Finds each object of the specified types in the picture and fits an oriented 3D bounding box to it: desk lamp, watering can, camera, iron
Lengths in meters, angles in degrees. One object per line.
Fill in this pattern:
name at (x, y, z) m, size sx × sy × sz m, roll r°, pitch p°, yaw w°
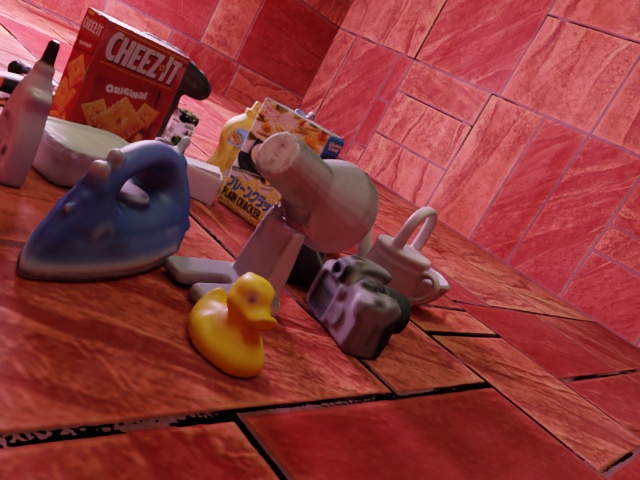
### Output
desk lamp at (-0.044, -0.017, 0.694) m, size 0.117 × 0.213 × 0.204 m, roll 37°, pitch 15°, yaw 33°
watering can at (0.123, 0.027, 0.931) m, size 0.172 × 0.194 × 0.101 m, roll 31°, pitch 13°, yaw 8°
camera at (0.073, 0.089, 0.792) m, size 0.137 × 0.101 × 0.142 m, roll 21°, pitch 15°, yaw -33°
iron at (-0.211, -0.048, 0.615) m, size 0.118 × 0.141 × 0.258 m, roll 29°, pitch 13°, yaw 2°

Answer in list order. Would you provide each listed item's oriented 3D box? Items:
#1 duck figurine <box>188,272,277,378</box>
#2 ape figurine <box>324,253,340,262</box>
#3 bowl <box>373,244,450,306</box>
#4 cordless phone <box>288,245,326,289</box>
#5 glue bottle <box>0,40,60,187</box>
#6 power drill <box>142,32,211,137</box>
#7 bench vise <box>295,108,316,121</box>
duck figurine at (-0.079, 0.071, 0.564) m, size 0.078 × 0.086 × 0.104 m, roll 17°, pitch 17°, yaw -43°
ape figurine at (0.009, 0.004, 1.008) m, size 0.076 × 0.092 × 0.077 m, roll 14°, pitch 20°, yaw -50°
bowl at (0.158, 0.076, 1.090) m, size 0.167 × 0.074 × 0.167 m, roll 28°, pitch 13°, yaw -6°
cordless phone at (-0.011, -0.032, 0.889) m, size 0.094 × 0.185 × 0.147 m, roll 22°, pitch 14°, yaw -29°
glue bottle at (-0.341, -0.153, 0.670) m, size 0.037 × 0.173 × 0.078 m, roll 14°, pitch 19°, yaw -49°
power drill at (-0.336, -0.311, 1.220) m, size 0.075 × 0.208 × 0.230 m, roll 34°, pitch 13°, yaw 22°
bench vise at (-0.113, -0.243, 1.415) m, size 0.207 × 0.219 × 0.122 m, roll 31°, pitch 13°, yaw 11°
